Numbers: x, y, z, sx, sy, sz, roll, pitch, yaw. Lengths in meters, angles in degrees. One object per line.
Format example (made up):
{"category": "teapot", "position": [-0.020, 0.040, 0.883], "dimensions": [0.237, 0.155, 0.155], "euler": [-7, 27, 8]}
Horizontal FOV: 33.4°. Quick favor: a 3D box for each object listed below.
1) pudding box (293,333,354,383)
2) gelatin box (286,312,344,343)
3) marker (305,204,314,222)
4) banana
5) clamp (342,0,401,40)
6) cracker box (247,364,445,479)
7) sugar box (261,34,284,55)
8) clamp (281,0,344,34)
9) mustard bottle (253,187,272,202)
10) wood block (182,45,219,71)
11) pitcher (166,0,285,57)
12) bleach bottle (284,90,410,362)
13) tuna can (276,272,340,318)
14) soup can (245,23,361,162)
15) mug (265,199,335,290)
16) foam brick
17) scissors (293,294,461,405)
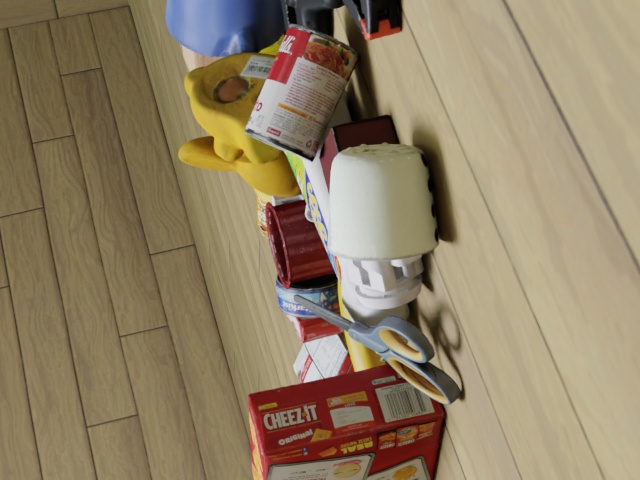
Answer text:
{"category": "pudding box", "position": [0.014, 0.137, 1.194], "dimensions": [0.090, 0.039, 0.113], "euler": [-66, 26, 17]}
{"category": "gelatin box", "position": [0.003, 0.076, 1.178], "dimensions": [0.089, 0.073, 0.030], "euler": [-126, 25, -63]}
{"category": "marker", "position": [-0.002, -0.059, 1.090], "dimensions": [0.121, 0.020, 0.020], "euler": [-84, -10, -55]}
{"category": "banana", "position": [0.047, 0.098, 1.074], "dimensions": [0.070, 0.037, 0.198], "euler": [-136, 35, -75]}
{"category": "clamp", "position": [0.020, -0.235, 0.806], "dimensions": [0.120, 0.039, 0.171], "euler": [-150, 47, -78]}
{"category": "cracker box", "position": [0.020, 0.208, 1.002], "dimensions": [0.214, 0.164, 0.072], "euler": [90, 165, -50]}
{"category": "sugar box", "position": [-0.069, -0.198, 1.297], "dimensions": [0.176, 0.048, 0.093], "euler": [84, 167, -47]}
{"category": "clamp", "position": [-0.012, -0.230, 0.985], "dimensions": [0.210, 0.036, 0.164], "euler": [92, 160, -62]}
{"category": "mustard bottle", "position": [-0.051, -0.100, 1.248], "dimensions": [0.096, 0.058, 0.191], "euler": [26, 138, 35]}
{"category": "wood block", "position": [-0.137, -0.305, 1.396], "dimensions": [0.206, 0.090, 0.091], "euler": [90, 163, -48]}
{"category": "pitcher", "position": [-0.099, -0.322, 1.089], "dimensions": [0.144, 0.149, 0.243], "euler": [-57, -16, -36]}
{"category": "bleach bottle", "position": [0.028, -0.013, 0.975], "dimensions": [0.102, 0.068, 0.251], "euler": [96, 156, -68]}
{"category": "tuna can", "position": [-0.005, 0.050, 1.152], "dimensions": [0.086, 0.086, 0.034], "euler": [-127, 27, -65]}
{"category": "soup can", "position": [-0.016, -0.127, 0.925], "dimensions": [0.102, 0.068, 0.068], "euler": [-66, 14, 2]}
{"category": "mug", "position": [-0.007, 0.001, 1.116], "dimensions": [0.117, 0.081, 0.093], "euler": [106, 149, -69]}
{"category": "foam brick", "position": [0.034, -0.065, 0.903], "dimensions": [0.078, 0.053, 0.051], "euler": [116, 140, -74]}
{"category": "scissors", "position": [0.036, 0.071, 0.899], "dimensions": [0.202, 0.016, 0.096], "euler": [33, 156, 34]}
